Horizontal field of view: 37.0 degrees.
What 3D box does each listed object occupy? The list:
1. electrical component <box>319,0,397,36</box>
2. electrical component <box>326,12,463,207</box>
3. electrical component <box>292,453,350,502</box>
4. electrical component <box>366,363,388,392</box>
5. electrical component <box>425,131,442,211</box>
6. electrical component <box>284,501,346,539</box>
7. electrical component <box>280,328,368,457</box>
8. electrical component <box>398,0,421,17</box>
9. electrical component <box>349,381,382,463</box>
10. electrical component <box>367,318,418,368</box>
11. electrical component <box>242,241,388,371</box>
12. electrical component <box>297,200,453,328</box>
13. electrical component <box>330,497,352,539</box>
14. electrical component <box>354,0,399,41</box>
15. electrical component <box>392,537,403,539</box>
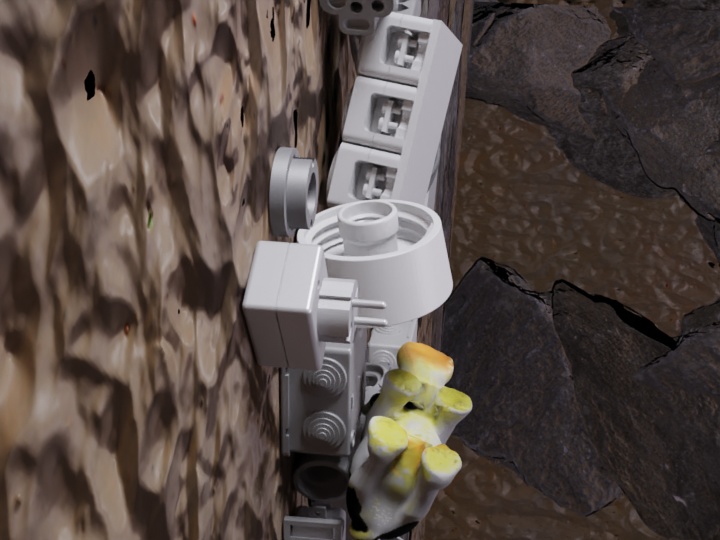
[{"bbox_3d":[0.002,-0.215,0.760,0.057,0.058,0.078,-73,166,-49],"label":"electrical component"},{"bbox_3d":[0.024,-0.114,0.826,0.089,0.062,0.150,0,104,-75],"label":"electrical component"},{"bbox_3d":[-0.025,0.135,0.807,0.065,0.044,0.044,-84,174,-53],"label":"electrical component"},{"bbox_3d":[0.008,0.120,0.950,0.058,0.078,0.057,-73,144,-60],"label":"electrical component"},{"bbox_3d":[0.055,-0.126,1.206,0.105,0.060,0.186,77,19,-67],"label":"electrical component"},{"bbox_3d":[-0.032,0.208,0.786,0.063,0.042,0.081,-74,167,-65],"label":"electrical component"},{"bbox_3d":[-0.023,0.073,0.754,0.099,0.048,0.099,-70,162,-67],"label":"electrical component"},{"bbox_3d":[0.030,-0.222,1.004,0.083,0.047,0.075,-77,169,-50],"label":"electrical component"},{"bbox_3d":[0.014,0.137,0.871,0.089,0.056,0.050,-32,140,-28],"label":"electrical component"},{"bbox_3d":[0.036,0.106,1.238,0.099,0.048,0.099,-68,161,-67],"label":"electrical component"},{"bbox_3d":[-0.022,0.023,0.621,0.065,0.077,0.047,84,13,-55],"label":"electrical component"},{"bbox_3d":[0.008,-0.013,0.736,0.108,0.108,0.060,-72,159,-62],"label":"electrical component"},{"bbox_3d":[-0.015,0.243,0.899,0.073,0.052,0.138,-49,142,-69],"label":"electrical component"},{"bbox_3d":[0.010,-0.221,0.868,0.043,0.043,0.081,78,17,-65],"label":"electrical component"},{"bbox_3d":[0.013,0.292,0.992,0.064,0.099,0.099,74,20,-53],"label":"electrical component"}]
